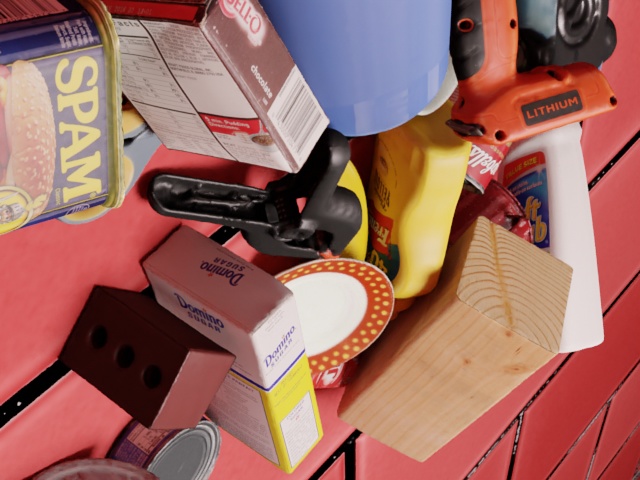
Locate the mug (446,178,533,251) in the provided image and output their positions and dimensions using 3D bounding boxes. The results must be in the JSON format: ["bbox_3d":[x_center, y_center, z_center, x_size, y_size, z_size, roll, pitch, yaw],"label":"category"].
[{"bbox_3d":[0.128,0.001,0.911,0.081,0.117,0.093,-37,108,-28],"label":"mug"}]

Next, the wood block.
[{"bbox_3d":[0.105,0.087,0.869,0.206,0.090,0.090,-53,-170,48],"label":"wood block"}]

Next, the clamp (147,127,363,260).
[{"bbox_3d":[-0.030,-0.019,0.660,0.171,0.120,0.039,62,24,-68],"label":"clamp"}]

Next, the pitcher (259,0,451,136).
[{"bbox_3d":[-0.002,-0.159,0.530,0.243,0.149,0.145,78,29,-57],"label":"pitcher"}]

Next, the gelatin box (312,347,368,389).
[{"bbox_3d":[0.015,0.079,0.880,0.073,0.030,0.089,11,107,-61],"label":"gelatin box"}]

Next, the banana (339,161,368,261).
[{"bbox_3d":[0.007,-0.005,0.776,0.069,0.037,0.198,-37,145,-36],"label":"banana"}]

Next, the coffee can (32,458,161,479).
[{"bbox_3d":[-0.147,0.225,0.672,0.102,0.103,0.140,-22,135,-50],"label":"coffee can"}]

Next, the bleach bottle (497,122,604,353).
[{"bbox_3d":[0.197,-0.029,0.963,0.067,0.103,0.251,-9,95,-33],"label":"bleach bottle"}]

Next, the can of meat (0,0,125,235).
[{"bbox_3d":[-0.135,-0.052,0.457,0.083,0.058,0.102,-20,132,-32],"label":"can of meat"}]

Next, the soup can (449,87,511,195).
[{"bbox_3d":[0.125,-0.097,0.853,0.102,0.069,0.068,-60,153,-2],"label":"soup can"}]

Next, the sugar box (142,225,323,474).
[{"bbox_3d":[-0.052,0.075,0.696,0.048,0.093,0.176,-45,150,-28],"label":"sugar box"}]

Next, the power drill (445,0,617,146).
[{"bbox_3d":[0.132,-0.165,0.672,0.184,0.057,0.187,-18,105,-11],"label":"power drill"}]

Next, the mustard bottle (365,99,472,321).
[{"bbox_3d":[0.064,-0.014,0.806,0.058,0.096,0.192,-7,131,-17],"label":"mustard bottle"}]

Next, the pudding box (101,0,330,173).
[{"bbox_3d":[-0.058,-0.083,0.511,0.039,0.090,0.113,-61,145,-22],"label":"pudding box"}]

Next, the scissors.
[{"bbox_3d":[-0.084,-0.056,0.595,0.201,0.016,0.096,-4,118,-57],"label":"scissors"}]

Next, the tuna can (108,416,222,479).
[{"bbox_3d":[-0.110,0.154,0.742,0.086,0.034,0.086,-40,147,-34],"label":"tuna can"}]

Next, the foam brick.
[{"bbox_3d":[-0.101,0.070,0.625,0.053,0.078,0.051,-62,154,4],"label":"foam brick"}]
